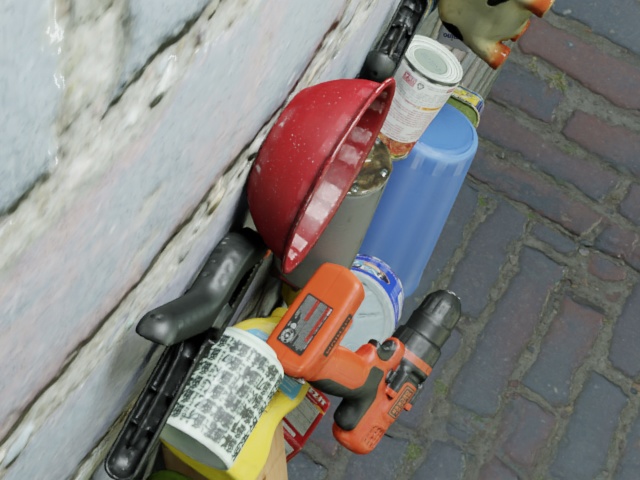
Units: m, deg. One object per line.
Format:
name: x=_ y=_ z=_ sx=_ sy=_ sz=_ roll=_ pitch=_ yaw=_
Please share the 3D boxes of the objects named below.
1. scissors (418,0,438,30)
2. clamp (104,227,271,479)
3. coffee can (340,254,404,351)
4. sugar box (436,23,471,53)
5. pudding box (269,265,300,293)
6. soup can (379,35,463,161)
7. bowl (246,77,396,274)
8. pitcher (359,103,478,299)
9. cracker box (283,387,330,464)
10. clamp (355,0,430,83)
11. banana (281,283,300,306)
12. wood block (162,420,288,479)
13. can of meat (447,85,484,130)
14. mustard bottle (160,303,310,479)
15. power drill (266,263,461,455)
scissors: x=0.099 y=-0.219 z=1.068 sx=0.096 sy=0.016 sz=0.201 roll=-61 pitch=174 yaw=21
clamp: x=-0.083 y=0.051 z=0.746 sx=0.209 sy=0.036 sz=0.165 roll=-58 pitch=173 yaw=-40
coffee can: x=0.033 y=0.073 z=1.131 sx=0.103 sy=0.103 sz=0.140 roll=-62 pitch=175 yaw=9
sugar box: x=0.170 y=-0.287 z=1.096 sx=0.176 sy=0.048 sz=0.093 roll=98 pitch=16 yaw=-55
pudding box: x=-0.007 y=0.001 z=1.102 sx=0.090 sy=0.039 sz=0.113 roll=-60 pitch=173 yaw=10
soup can: x=0.080 y=-0.133 z=1.000 sx=0.102 sy=0.068 sz=0.068 roll=-55 pitch=178 yaw=39
bowl: x=-0.007 y=-0.057 z=0.773 sx=0.162 sy=0.055 sz=0.162 roll=-59 pitch=173 yaw=-12
pitcher: x=0.092 y=-0.056 z=1.266 sx=0.144 sy=0.149 sz=0.243 roll=-36 pitch=158 yaw=-42
cracker box: x=-0.083 y=0.249 z=1.290 sx=0.164 sy=0.072 sz=0.213 roll=-42 pitch=178 yaw=11
clamp: x=0.041 y=-0.125 z=0.920 sx=0.120 sy=0.039 sz=0.172 roll=-52 pitch=169 yaw=-52
banana: x=-0.017 y=0.052 z=1.258 sx=0.069 sy=0.037 sz=0.198 roll=-58 pitch=173 yaw=-7
wood block: x=-0.089 y=0.263 z=1.088 sx=0.090 sy=0.090 sz=0.206 roll=-52 pitch=149 yaw=-46
can of meat: x=0.149 y=-0.164 z=1.310 sx=0.057 sy=0.102 sz=0.083 roll=-64 pitch=175 yaw=24
mustard bottle: x=-0.062 y=0.131 z=0.997 sx=0.191 sy=0.096 sz=0.058 roll=-57 pitch=-175 yaw=-32
power drill: x=0.046 y=0.096 z=0.988 sx=0.184 sy=0.057 sz=0.187 roll=-56 pitch=137 yaw=-8
